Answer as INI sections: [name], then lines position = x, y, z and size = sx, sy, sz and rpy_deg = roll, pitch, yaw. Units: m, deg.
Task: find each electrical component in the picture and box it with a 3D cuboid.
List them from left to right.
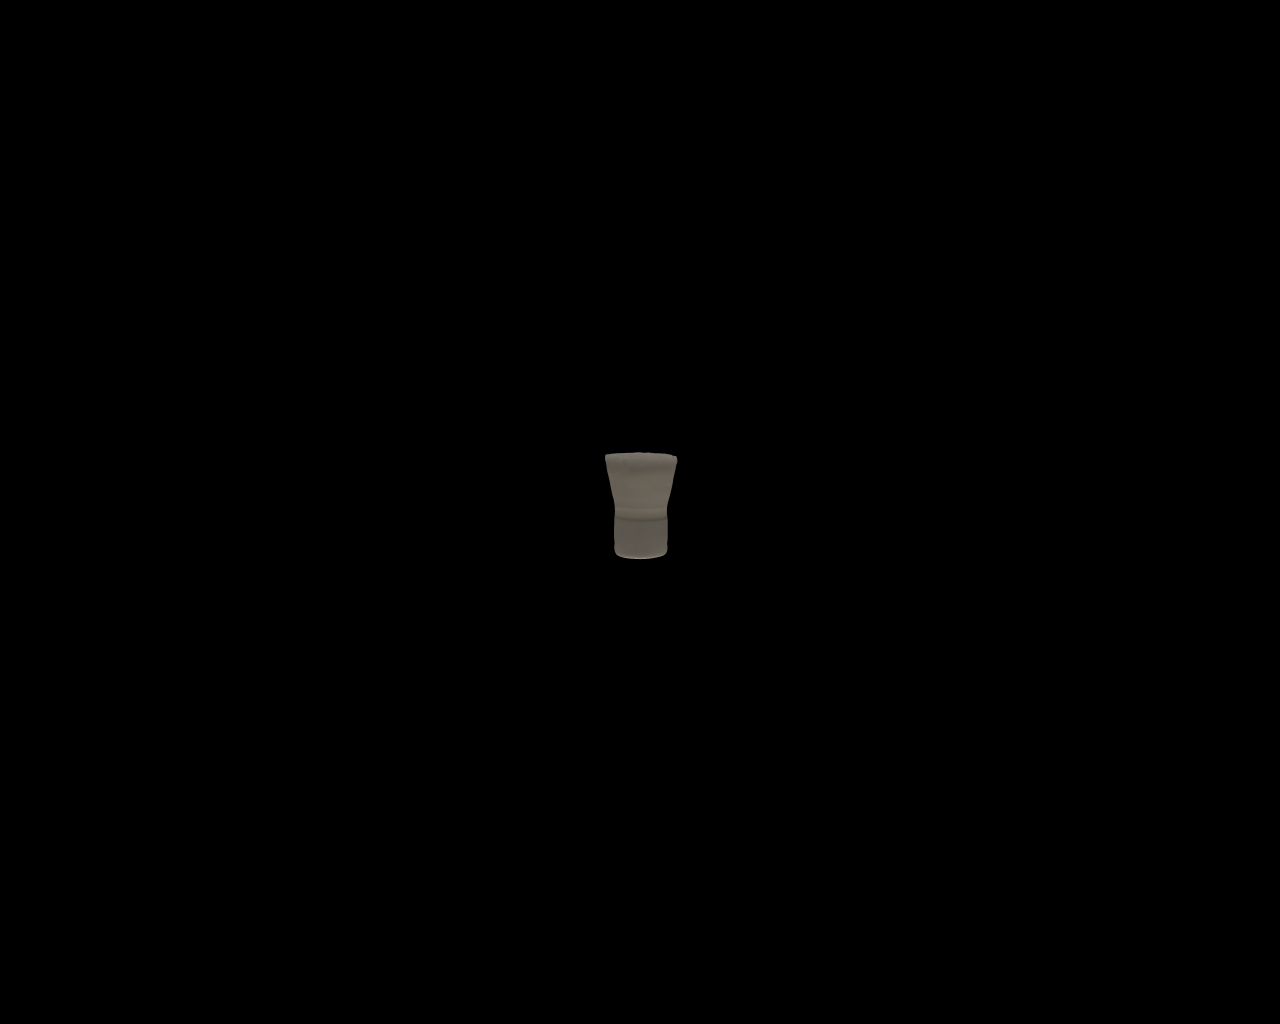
[electrical component]
position = 0.001, -0.003, 0.650
size = 0.044, 0.065, 0.044
rpy_deg = 0, 7, 0
